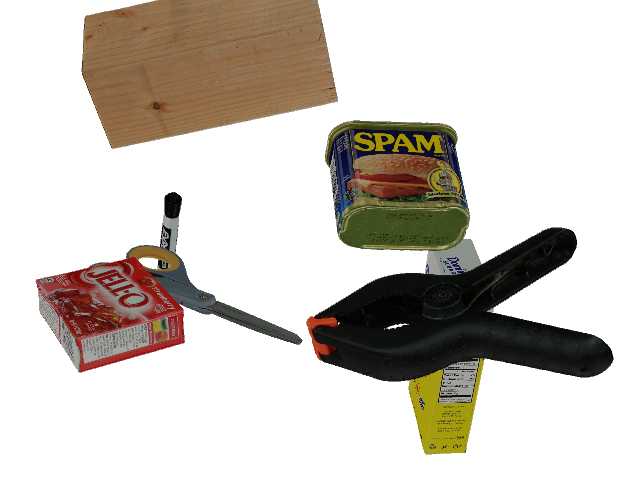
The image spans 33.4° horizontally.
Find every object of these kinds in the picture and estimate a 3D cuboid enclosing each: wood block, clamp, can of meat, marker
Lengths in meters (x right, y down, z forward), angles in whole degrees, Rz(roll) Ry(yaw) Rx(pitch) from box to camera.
[{"bbox_3d":[-0.097,-0.160,0.944,0.206,0.090,0.091,-11,-45,2],"label":"wood block"},{"bbox_3d":[0.080,0.049,0.608,0.171,0.039,0.120,-17,28,3],"label":"clamp"},{"bbox_3d":[0.058,-0.040,0.807,0.102,0.084,0.057,1,-38,-8],"label":"can of meat"},{"bbox_3d":[-0.167,-0.005,1.177,0.020,0.121,0.020,7,42,-7],"label":"marker"}]

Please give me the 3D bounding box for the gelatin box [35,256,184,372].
[{"bbox_3d":[-0.141,0.046,0.709,0.073,0.030,0.089,-14,30,-26],"label":"gelatin box"}]

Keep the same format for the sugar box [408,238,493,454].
[{"bbox_3d":[0.113,0.095,0.948,0.048,0.176,0.093,-3,34,-6],"label":"sugar box"}]

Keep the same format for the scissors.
[{"bbox_3d":[-0.103,0.043,0.935,0.202,0.016,0.096,12,29,8],"label":"scissors"}]
